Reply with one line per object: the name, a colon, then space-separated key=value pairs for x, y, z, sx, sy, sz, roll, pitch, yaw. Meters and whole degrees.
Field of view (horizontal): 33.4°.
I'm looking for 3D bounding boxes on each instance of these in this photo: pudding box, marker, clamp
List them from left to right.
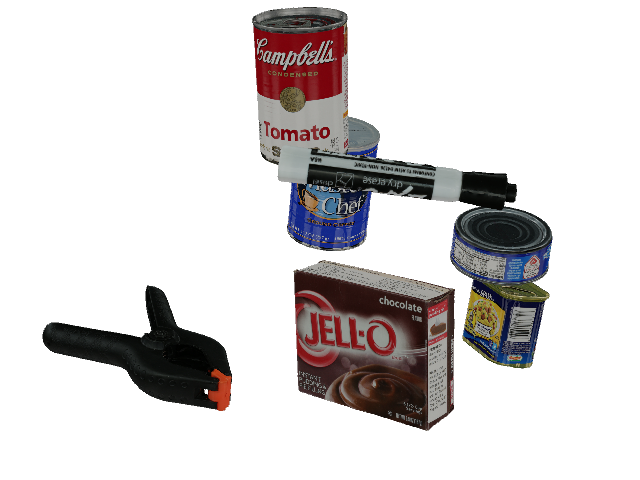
clamp: x=-0.129 y=0.086 z=0.877 sx=0.172 sy=0.039 sz=0.120 roll=22 pitch=37 yaw=28
pudding box: x=0.035 y=0.067 z=0.716 sx=0.114 sy=0.090 sz=0.039 roll=10 pitch=21 yaw=36
marker: x=0.039 y=-0.032 z=0.543 sx=0.121 sy=0.020 sz=0.020 roll=8 pitch=0 yaw=3

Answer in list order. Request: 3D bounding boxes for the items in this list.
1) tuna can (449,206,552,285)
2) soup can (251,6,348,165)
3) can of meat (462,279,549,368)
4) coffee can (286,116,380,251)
tuna can: x=0.156 y=0.003 z=0.923 sx=0.086 sy=0.034 sz=0.086 roll=2 pitch=29 yaw=-1
soup can: x=-0.014 y=-0.112 z=0.775 sx=0.068 sy=0.102 sz=0.068 roll=-1 pitch=24 yaw=0
can of meat: x=0.202 y=0.084 z=1.178 sx=0.057 sy=0.084 sz=0.102 roll=3 pitch=15 yaw=-20
coffee can: x=0.015 y=-0.072 z=1.323 sx=0.103 sy=0.140 sz=0.103 roll=5 pitch=28 yaw=-3
